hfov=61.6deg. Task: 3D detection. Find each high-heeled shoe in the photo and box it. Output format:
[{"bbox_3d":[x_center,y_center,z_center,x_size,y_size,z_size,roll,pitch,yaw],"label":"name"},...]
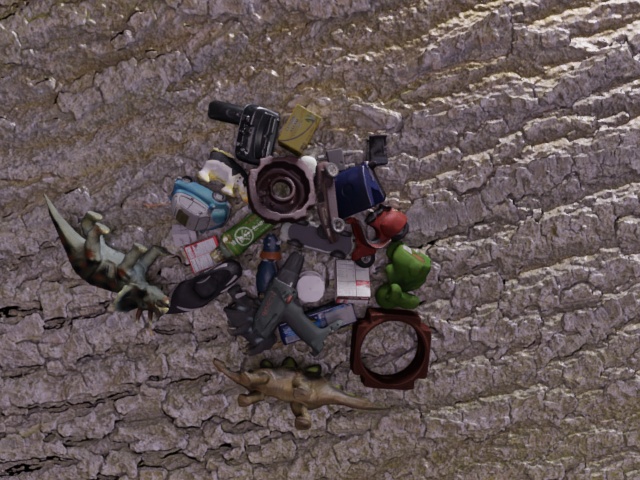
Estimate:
[{"bbox_3d":[-0.300,0.127,1.330,0.249,0.145,0.086,-34,96,-2],"label":"high-heeled shoe"}]

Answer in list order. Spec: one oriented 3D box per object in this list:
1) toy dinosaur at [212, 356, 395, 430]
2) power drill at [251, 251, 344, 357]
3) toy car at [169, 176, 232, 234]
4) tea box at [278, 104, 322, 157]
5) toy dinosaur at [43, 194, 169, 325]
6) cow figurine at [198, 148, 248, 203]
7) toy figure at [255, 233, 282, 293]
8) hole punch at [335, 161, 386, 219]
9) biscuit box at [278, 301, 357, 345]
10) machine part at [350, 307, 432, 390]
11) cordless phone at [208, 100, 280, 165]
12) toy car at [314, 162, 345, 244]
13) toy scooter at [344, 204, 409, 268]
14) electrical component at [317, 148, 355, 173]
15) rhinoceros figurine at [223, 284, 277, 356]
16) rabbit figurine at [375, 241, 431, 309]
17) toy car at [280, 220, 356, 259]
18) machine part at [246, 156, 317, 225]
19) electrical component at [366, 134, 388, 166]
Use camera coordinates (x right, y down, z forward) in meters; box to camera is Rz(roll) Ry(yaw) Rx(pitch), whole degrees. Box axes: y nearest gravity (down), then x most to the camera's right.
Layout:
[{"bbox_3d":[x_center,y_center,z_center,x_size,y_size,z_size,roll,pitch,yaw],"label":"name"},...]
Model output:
[{"bbox_3d":[-0.043,0.370,1.338,0.472,0.198,0.105,18,103,5],"label":"toy dinosaur"},{"bbox_3d":[-0.045,0.170,1.326,0.207,0.086,0.232,36,87,-1],"label":"power drill"},{"bbox_3d":[-0.306,-0.078,1.316,0.162,0.103,0.109,33,131,-3],"label":"toy car"},{"bbox_3d":[-0.052,-0.259,1.297,0.068,0.169,0.098,29,92,-5],"label":"tea box"},{"bbox_3d":[-0.531,0.060,1.329,0.405,0.131,0.192,29,93,0],"label":"toy dinosaur"},{"bbox_3d":[-0.215,-0.156,1.350,0.167,0.068,0.098,29,87,-7],"label":"cow figurine"},{"bbox_3d":[-0.131,0.059,1.380,0.064,0.058,0.154,9,90,-11],"label":"toy figure"},{"bbox_3d":[0.087,-0.120,1.336,0.142,0.092,0.115,-20,102,38],"label":"hole punch"},{"bbox_3d":[-0.008,0.210,1.398,0.203,0.063,0.059,-18,98,-1],"label":"biscuit box"},{"bbox_3d":[0.183,0.284,1.407,0.201,0.087,0.200,5,95,-6],"label":"machine part"},{"bbox_3d":[-0.203,-0.272,1.343,0.184,0.089,0.146,14,97,7],"label":"cordless phone"},{"bbox_3d":[0.015,-0.092,1.317,0.053,0.089,0.202,-1,82,-29],"label":"toy car"},{"bbox_3d":[0.134,-0.029,1.360,0.184,0.075,0.135,-41,110,-12],"label":"toy scooter"},{"bbox_3d":[0.041,-0.201,1.382,0.094,0.021,0.063,-10,96,-4],"label":"electrical component"},{"bbox_3d":[-0.184,0.205,1.381,0.112,0.073,0.190,-32,97,1],"label":"rhinoceros figurine"},{"bbox_3d":[0.210,0.115,1.373,0.121,0.159,0.170,26,109,-16],"label":"rabbit figurine"},{"bbox_3d":[-0.003,-0.004,1.383,0.202,0.056,0.073,15,88,-6],"label":"toy car"},{"bbox_3d":[-0.095,-0.119,1.305,0.179,0.056,0.179,4,75,-15],"label":"machine part"},{"bbox_3d":[0.144,-0.206,1.362,0.048,0.075,0.119,-3,92,-3],"label":"electrical component"}]
